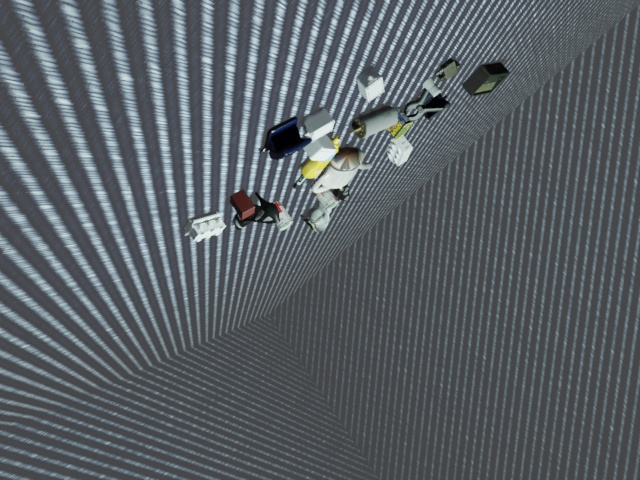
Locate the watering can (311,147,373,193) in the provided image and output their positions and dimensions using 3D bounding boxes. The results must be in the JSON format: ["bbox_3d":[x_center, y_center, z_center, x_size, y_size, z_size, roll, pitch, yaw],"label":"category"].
[{"bbox_3d":[0.111,-0.292,2.057,0.352,0.105,0.220,-29,166,-30],"label":"watering can"}]

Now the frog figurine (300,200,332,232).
[{"bbox_3d":[0.007,-0.123,2.435,0.160,0.121,0.138,-43,-158,-10],"label":"frog figurine"}]
